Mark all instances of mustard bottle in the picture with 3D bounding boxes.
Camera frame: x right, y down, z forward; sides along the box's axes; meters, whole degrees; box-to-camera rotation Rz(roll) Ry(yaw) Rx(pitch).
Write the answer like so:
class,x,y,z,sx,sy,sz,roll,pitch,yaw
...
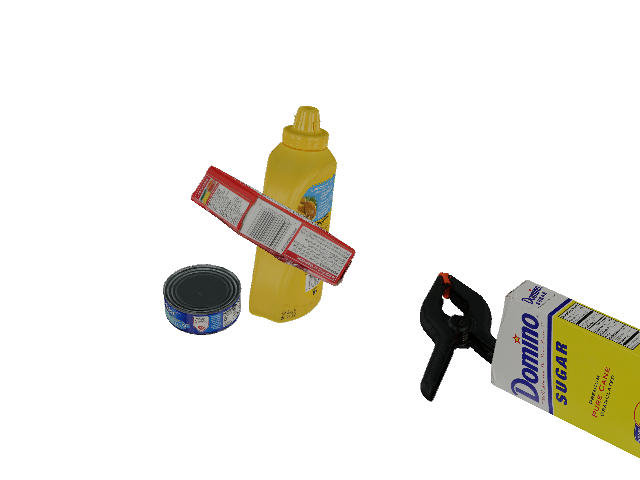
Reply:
class,x,y,z,sx,sy,sz,roll,pitch,yaw
mustard bottle,-0.022,-0.027,0.970,0.058,0.192,0.096,17,23,22

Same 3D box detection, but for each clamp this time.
class,x,y,z,sx,sy,sz,roll,pitch,yaw
clamp,0.164,0.104,1.165,0.120,0.171,0.039,4,-44,-5

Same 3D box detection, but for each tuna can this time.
class,x,y,z,sx,sy,sz,roll,pitch,yaw
tuna can,-0.130,0.065,1.179,0.086,0.034,0.086,1,36,-1

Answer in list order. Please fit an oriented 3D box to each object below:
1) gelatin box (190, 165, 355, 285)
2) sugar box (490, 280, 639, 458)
class,x,y,z,sx,sy,sz,roll,pitch,yaw
gelatin box,-0.031,-0.009,0.693,0.089,0.030,0.073,30,2,-36
sugar box,0.226,0.109,0.865,0.176,0.093,0.048,23,33,30
